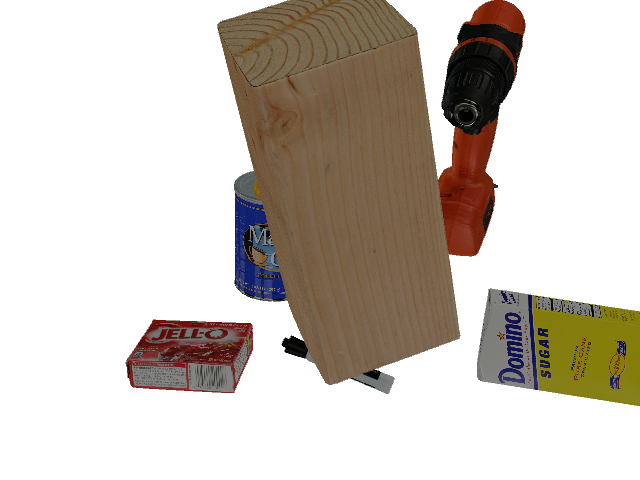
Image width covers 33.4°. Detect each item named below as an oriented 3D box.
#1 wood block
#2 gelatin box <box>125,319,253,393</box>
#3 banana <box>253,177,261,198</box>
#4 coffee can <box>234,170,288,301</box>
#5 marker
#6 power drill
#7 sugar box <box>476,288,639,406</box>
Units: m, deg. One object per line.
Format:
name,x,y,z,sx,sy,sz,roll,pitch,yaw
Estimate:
wood block,0.014,-0.030,0.620,0.090,0.206,0.090,-19,36,-8
gelatin box,-0.106,0.093,0.876,0.089,0.030,0.073,2,22,9
banana,0.000,-0.080,1.138,0.197,0.037,0.070,-7,48,-39
coffee can,-0.059,-0.008,1.361,0.103,0.140,0.103,2,26,-1
marker,0.017,0.127,1.097,0.121,0.020,0.020,22,2,6
power drill,0.123,-0.083,0.868,0.057,0.188,0.184,15,36,11
sugar box,0.253,0.110,1.090,0.176,0.093,0.048,7,21,5
